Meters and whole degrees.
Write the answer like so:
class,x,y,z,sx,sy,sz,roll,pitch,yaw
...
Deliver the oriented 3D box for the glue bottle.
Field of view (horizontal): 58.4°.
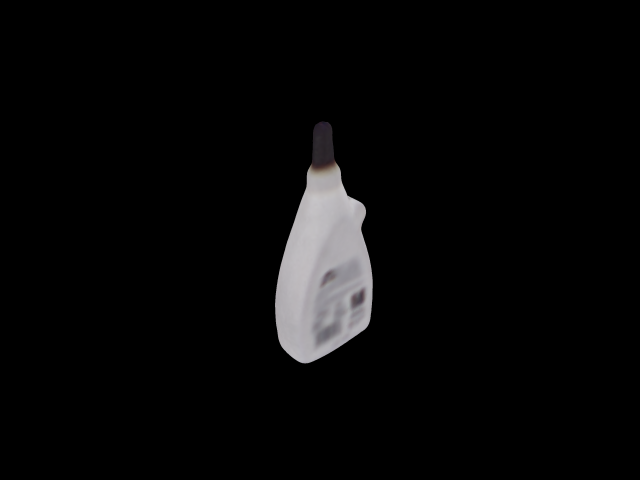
class,x,y,z,sx,sy,sz,roll,pitch,yaw
glue bottle,0.004,0.001,0.400,0.078,0.173,0.037,-24,38,-34
